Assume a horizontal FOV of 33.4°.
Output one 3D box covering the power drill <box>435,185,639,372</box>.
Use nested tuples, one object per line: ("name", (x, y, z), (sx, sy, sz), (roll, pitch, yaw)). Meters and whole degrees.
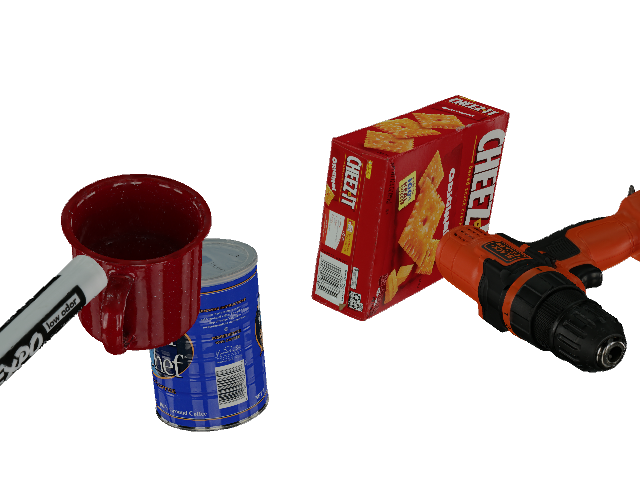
("power drill", (0.200, 0.022, 0.751), (0.187, 0.057, 0.185), (-13, 28, -23))

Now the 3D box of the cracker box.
("cracker box", (0.090, -0.035, 1.017), (0.072, 0.164, 0.213), (25, 31, 32))

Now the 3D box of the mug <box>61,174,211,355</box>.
("mug", (-0.118, 0.024, 0.680), (0.093, 0.081, 0.117), (6, 39, -1))

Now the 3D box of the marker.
("marker", (-0.133, 0.049, 0.441), (0.020, 0.020, 0.121), (0, 36, 39))

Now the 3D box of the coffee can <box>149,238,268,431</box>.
("coffee can", (-0.101, 0.081, 0.935), (0.103, 0.140, 0.103), (-3, 20, 1))
